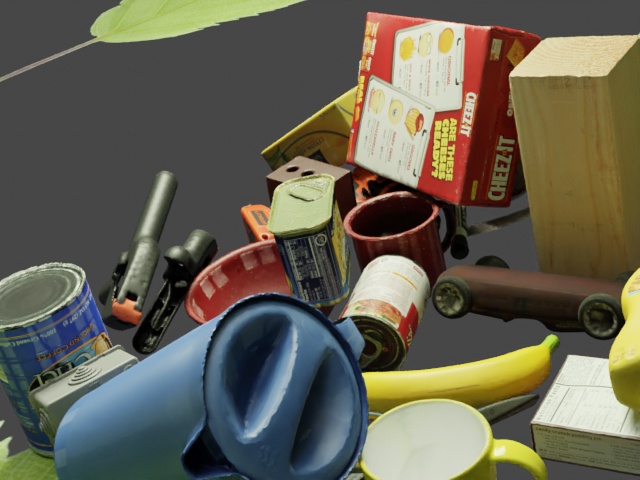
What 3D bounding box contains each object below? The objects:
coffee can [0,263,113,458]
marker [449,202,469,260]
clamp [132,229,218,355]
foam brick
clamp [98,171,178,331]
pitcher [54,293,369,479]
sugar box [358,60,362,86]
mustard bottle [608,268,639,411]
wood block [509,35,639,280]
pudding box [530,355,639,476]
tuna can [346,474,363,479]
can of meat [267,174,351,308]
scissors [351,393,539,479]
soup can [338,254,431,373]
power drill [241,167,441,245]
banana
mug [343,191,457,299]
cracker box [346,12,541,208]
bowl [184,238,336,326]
[{"bbox_3d":[-0.234,0.106,0.944,0.103,0.140,0.103,-12,28,6],"label":"coffee can"},{"bbox_3d":[0.144,-0.015,1.108,0.020,0.020,0.121,-10,28,11],"label":"marker"},{"bbox_3d":[-0.137,0.029,1.082,0.039,0.120,0.171,28,32,-3],"label":"clamp"},{"bbox_3d":[-0.008,-0.047,1.087,0.078,0.051,0.052,19,43,41],"label":"foam brick"},{"bbox_3d":[-0.189,0.038,1.057,0.036,0.165,0.210,23,23,-14],"label":"clamp"},{"bbox_3d":[-0.083,0.129,0.765,0.243,0.149,0.145,-27,52,46],"label":"pitcher"},{"bbox_3d":[0.130,-0.182,1.302,0.093,0.048,0.175,5,0,35],"label":"sugar box"},{"bbox_3d":[0.273,0.053,0.792,0.096,0.058,0.191,-9,25,25],"label":"mustard bottle"},{"bbox_3d":[0.240,-0.070,0.957,0.090,0.206,0.090,5,34,34],"label":"wood block"},{"bbox_3d":[0.222,0.129,0.782,0.114,0.039,0.089,2,32,33],"label":"pudding box"},{"bbox_3d":[0.003,0.179,0.804,0.086,0.034,0.086,-12,28,6],"label":"tuna can"},{"bbox_3d":[-0.006,0.001,0.961,0.057,0.084,0.102,-11,28,10],"label":"can of meat"},{"bbox_3d":[0.089,0.164,0.790,0.201,0.096,0.016,2,-15,-27],"label":"scissors"},{"bbox_3d":[0.056,0.066,0.950,0.069,0.068,0.102,-3,30,22],"label":"soup can"},{"bbox_3d":[0.020,-0.020,1.143,0.187,0.057,0.184,-18,24,-11],"label":"power drill"},{"bbox_3d":[0.103,0.117,0.870,0.198,0.037,0.069,-10,6,5],"label":"banana"},{"bbox_3d":[0.086,0.005,1.033,0.117,0.081,0.093,-30,31,-26],"label":"mug"},{"bbox_3d":[0.115,-0.133,1.054,0.072,0.164,0.214,2,13,-30],"label":"cracker box"},{"bbox_3d":[-0.046,0.060,1.026,0.162,0.055,0.162,-12,28,6],"label":"bowl"}]
